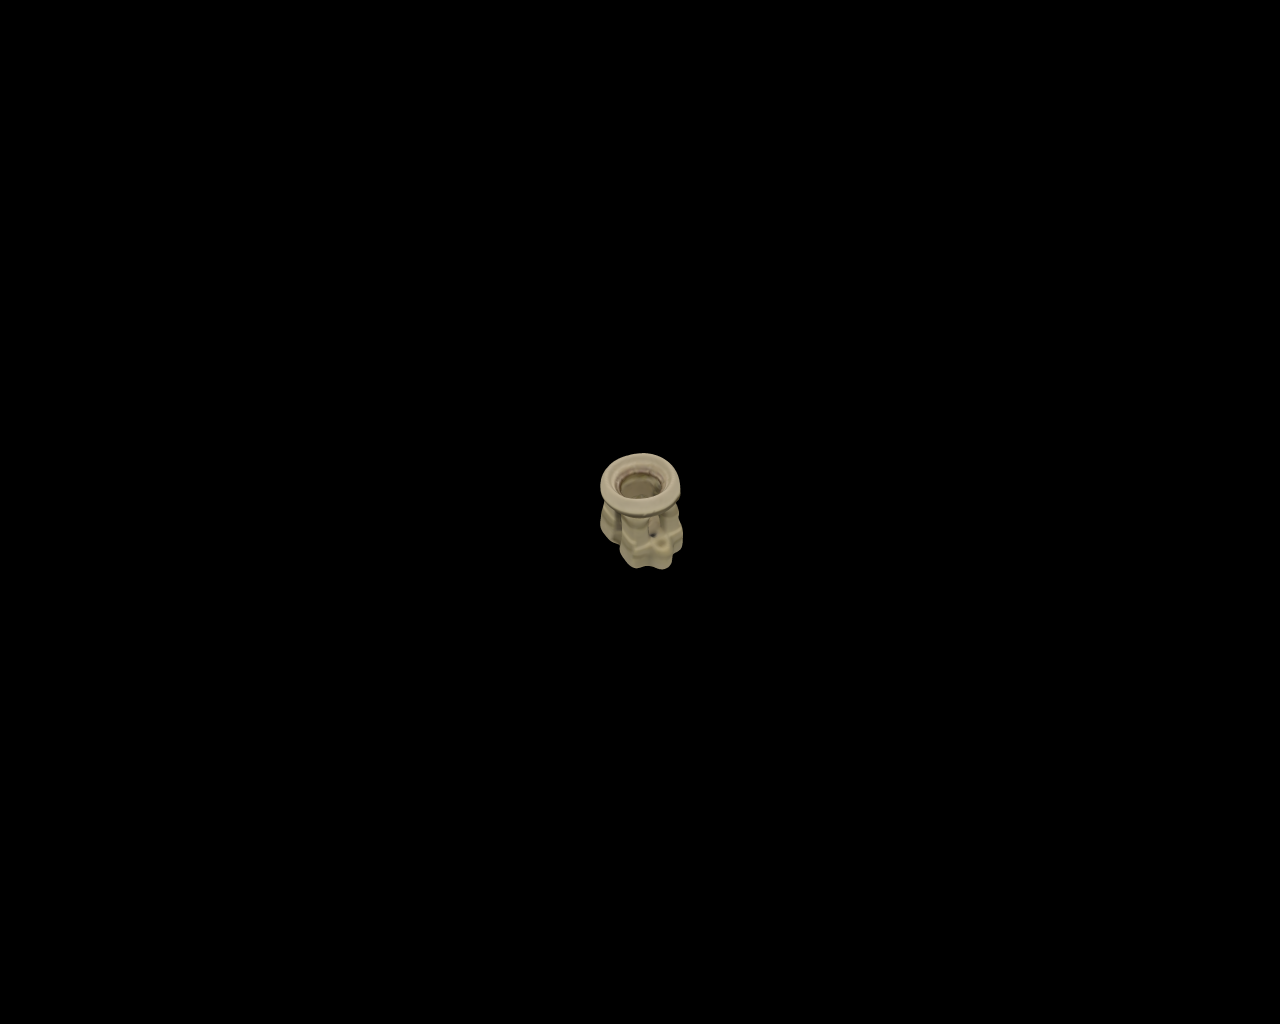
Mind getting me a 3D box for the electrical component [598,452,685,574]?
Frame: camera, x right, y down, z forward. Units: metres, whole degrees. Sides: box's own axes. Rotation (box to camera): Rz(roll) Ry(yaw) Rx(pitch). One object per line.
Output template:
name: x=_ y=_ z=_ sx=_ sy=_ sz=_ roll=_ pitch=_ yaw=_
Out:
electrical component: x=0.001 y=-0.003 z=0.650 sx=0.048 sy=0.055 sz=0.066 roll=-24 pitch=50 yaw=-22
